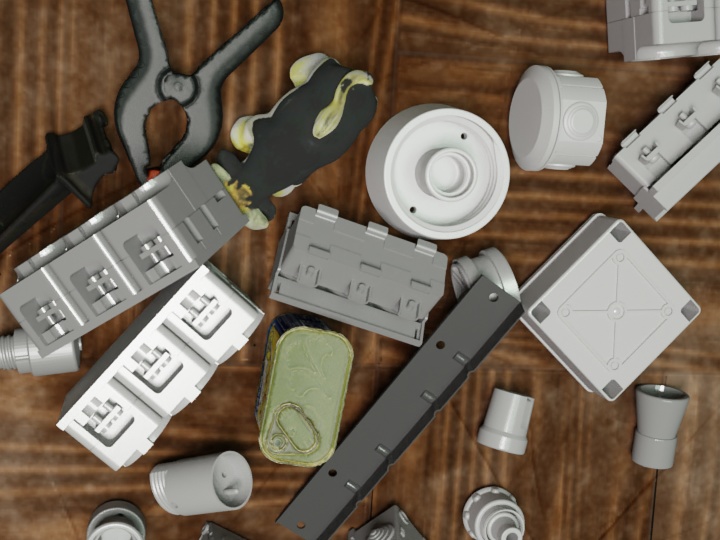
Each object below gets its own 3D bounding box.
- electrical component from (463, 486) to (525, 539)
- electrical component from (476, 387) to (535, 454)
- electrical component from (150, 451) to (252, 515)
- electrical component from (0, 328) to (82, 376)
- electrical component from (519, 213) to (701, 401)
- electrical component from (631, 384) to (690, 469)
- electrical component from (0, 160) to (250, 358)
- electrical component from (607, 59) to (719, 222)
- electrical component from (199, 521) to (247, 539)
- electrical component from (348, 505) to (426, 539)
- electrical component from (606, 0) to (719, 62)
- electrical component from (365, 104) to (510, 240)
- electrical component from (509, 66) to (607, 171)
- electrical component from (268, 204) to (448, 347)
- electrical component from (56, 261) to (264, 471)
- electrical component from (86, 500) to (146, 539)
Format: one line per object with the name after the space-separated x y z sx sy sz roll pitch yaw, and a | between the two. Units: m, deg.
0.113 0.206 0.871 0.048 0.062 0.048 -1 97 -11 | electrical component
0.120 0.122 0.873 0.040 0.040 0.046 16 88 -12 | electrical component
-0.126 0.164 0.819 0.081 0.043 0.043 -15 103 36 | electrical component
-0.242 0.059 0.795 0.078 0.040 0.040 -6 98 -10 | electrical component
0.196 0.029 0.867 0.109 0.056 0.108 -45 103 -3 | electrical component
0.248 0.133 0.899 0.044 0.044 0.065 3 101 -11 | electrical component
-0.165 -0.012 0.745 0.150 0.089 0.061 -28 102 25 | electrical component
0.262 -0.106 0.858 0.121 0.078 0.063 -43 81 -3 | electrical component
-0.114 0.257 0.834 0.061 0.062 0.096 30 91 -13 | electrical component
0.036 0.244 0.843 0.048 0.099 0.099 -36 102 8 | electrical component
0.279 -0.199 0.837 0.150 0.089 0.061 -6 98 -10 | electrical component
0.063 -0.074 0.826 0.108 0.060 0.108 -1 97 -11 | electrical component
0.150 -0.116 0.829 0.051 0.080 0.080 1 97 -16 | electrical component
0.000 0.000 0.816 0.121 0.063 0.078 19 53 -12 | electrical component
-0.145 0.066 0.790 0.062 0.089 0.150 43 88 -13 | electrical component
-0.186 0.203 0.817 0.045 0.055 0.045 -1 97 -11 | electrical component
